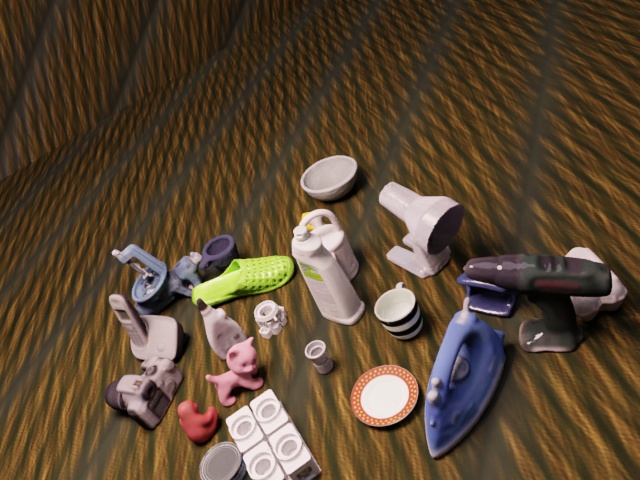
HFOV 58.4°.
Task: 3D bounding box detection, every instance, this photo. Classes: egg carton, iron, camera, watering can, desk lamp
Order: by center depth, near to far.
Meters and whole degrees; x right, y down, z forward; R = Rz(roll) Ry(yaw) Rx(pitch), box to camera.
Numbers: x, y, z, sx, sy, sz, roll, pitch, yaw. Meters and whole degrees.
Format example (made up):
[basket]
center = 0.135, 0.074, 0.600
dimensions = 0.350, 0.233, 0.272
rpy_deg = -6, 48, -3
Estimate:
[iron]
center = 0.229, 0.229, 0.985
dimensions = 0.118, 0.142, 0.259
rpy_deg = 6, 47, 34
[egg carton]
center = 0.491, 0.080, 1.075
dimensions = 0.107, 0.070, 0.150
rpy_deg = -24, 37, 2
[desk lamp]
center = 0.214, -0.021, 1.231
dimensions = 0.118, 0.214, 0.202
rpy_deg = -41, 40, -19
[camera]
center = -0.399, 0.324, 1.256
dimensions = 0.136, 0.101, 0.143
rpy_deg = -2, 43, 27
[watering can]
center = 0.010, 0.006, 1.328
dimensions = 0.101, 0.194, 0.172
rpy_deg = -38, 39, -16

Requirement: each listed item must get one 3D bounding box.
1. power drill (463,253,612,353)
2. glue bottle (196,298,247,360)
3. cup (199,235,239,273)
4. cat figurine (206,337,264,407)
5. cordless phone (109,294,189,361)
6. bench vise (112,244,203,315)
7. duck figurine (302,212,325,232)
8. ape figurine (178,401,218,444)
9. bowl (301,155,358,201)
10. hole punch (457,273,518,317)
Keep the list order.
[power drill]
center = 0.381, 0.104, 0.994
dimensions = 0.229, 0.209, 0.075
rpy_deg = -7, 41, 23
[glue bottle]
center = -0.226, 0.187, 1.262
dimensions = 0.078, 0.173, 0.037
rpy_deg = -37, 39, -15
[cup]
center = -0.256, 0.057, 1.498
dimensions = 0.091, 0.095, 0.118
rpy_deg = 14, 52, 40
[cat figurine]
center = -0.175, 0.265, 1.187
dimensions = 0.128, 0.118, 0.067
rpy_deg = -32, 38, -8
[cordless phone]
center = -0.406, 0.199, 1.339
dimensions = 0.147, 0.185, 0.094
rpy_deg = -4, 42, 26
[bench vise]
center = -0.415, 0.072, 1.465
dimensions = 0.208, 0.220, 0.121
rpy_deg = -41, 40, -19
[duck figurine]
center = -0.021, -0.036, 1.485
dimensions = 0.078, 0.086, 0.104
rpy_deg = -44, 41, -22
[ape figurine]
center = -0.250, 0.355, 1.143
dimensions = 0.077, 0.092, 0.076
rpy_deg = -6, 41, 23
[bowl]
center = 0.034, -0.161, 1.612
dimensions = 0.167, 0.075, 0.167
rpy_deg = -15, 38, 13
[hole punch]
center = 0.337, 0.084, 1.139
dimensions = 0.108, 0.091, 0.101
rpy_deg = 9, 49, 36
